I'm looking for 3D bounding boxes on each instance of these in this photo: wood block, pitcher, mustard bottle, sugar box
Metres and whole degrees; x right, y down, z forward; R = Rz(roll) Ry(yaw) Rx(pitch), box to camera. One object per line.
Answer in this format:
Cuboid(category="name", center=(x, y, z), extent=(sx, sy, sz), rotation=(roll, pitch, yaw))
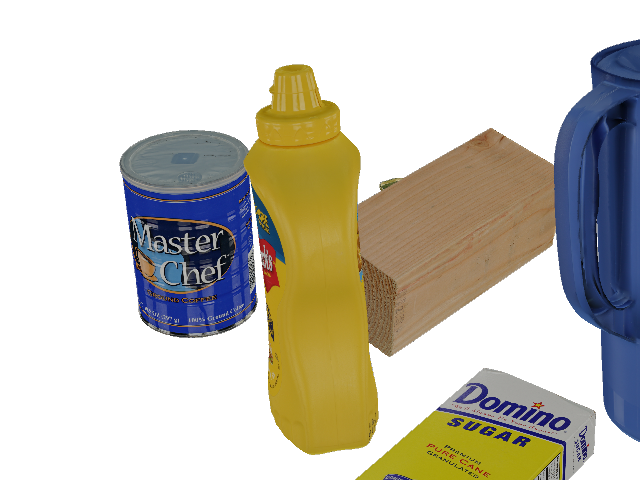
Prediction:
Cuboid(category="wood block", center=(0.104, -0.002, 0.913), extent=(0.205, 0.090, 0.091), rotation=(-30, 50, -30))
Cuboid(category="pitcher", center=(0.219, 0.005, 0.638), extent=(0.149, 0.243, 0.144), rotation=(2, 22, 16))
Cuboid(category="mustard bottle", center=(-0.005, 0.006, 0.546), extent=(0.058, 0.192, 0.096), rotation=(-7, 23, -6))
Cuboid(category="sugar box", center=(0.098, 0.155, 0.706), extent=(0.093, 0.048, 0.175), rotation=(20, 41, 37))

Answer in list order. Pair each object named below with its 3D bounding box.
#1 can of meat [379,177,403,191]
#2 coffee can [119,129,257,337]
Cuboid(category="can of meat", center=(0.109, -0.013, 1.184), extent=(0.102, 0.084, 0.057), rotation=(24, 27, 34))
Cuboid(category="coffee can", center=(-0.106, -0.006, 0.878), extent=(0.103, 0.140, 0.103), rotation=(-1, 30, 0))
